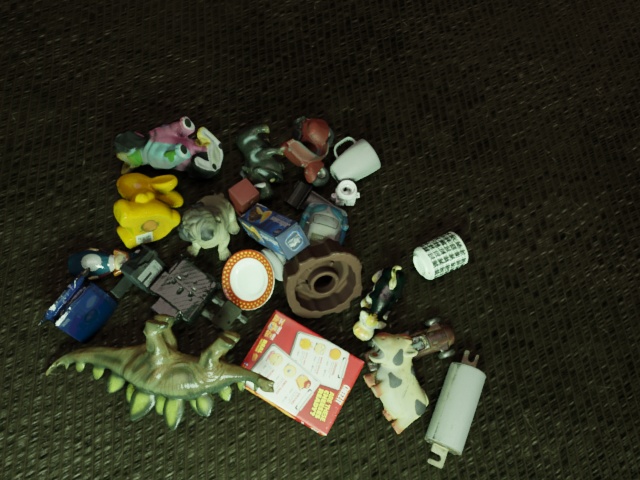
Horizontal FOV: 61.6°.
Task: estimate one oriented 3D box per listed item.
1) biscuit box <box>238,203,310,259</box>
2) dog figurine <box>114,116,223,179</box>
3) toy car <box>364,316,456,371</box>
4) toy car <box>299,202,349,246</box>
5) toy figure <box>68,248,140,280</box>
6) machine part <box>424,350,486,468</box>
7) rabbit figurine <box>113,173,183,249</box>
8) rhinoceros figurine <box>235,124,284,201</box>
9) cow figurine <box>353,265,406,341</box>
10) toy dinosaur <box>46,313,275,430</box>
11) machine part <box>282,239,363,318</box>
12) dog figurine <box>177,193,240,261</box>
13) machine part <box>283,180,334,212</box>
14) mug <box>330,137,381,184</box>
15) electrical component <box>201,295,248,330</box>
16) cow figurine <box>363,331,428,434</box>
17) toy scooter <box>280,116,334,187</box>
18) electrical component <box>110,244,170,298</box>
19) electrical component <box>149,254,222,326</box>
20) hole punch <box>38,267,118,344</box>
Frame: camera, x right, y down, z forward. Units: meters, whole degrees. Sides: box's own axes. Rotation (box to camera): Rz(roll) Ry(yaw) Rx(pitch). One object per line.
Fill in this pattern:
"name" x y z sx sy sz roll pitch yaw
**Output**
"biscuit box" -0.102 -0.021 1.141 0.059 0.203 0.062 -38 119 -18
"dog figurine" -0.359 -0.197 1.237 0.219 0.191 0.108 -8 69 28
"toy car" 0.194 0.227 1.145 0.202 0.053 0.089 -15 74 -12
"toy car" -0.002 -0.004 1.171 0.109 0.103 0.161 18 90 1
"toy figure" -0.454 0.051 1.152 0.154 0.058 0.064 -3 108 -8
"machine part" 0.277 0.340 1.094 0.079 0.079 0.243 24 68 4
"rabbit figurine" -0.387 -0.091 1.185 0.162 0.121 0.173 -25 54 -17
"rhinoceros figurine" -0.141 -0.182 1.261 0.112 0.073 0.190 -17 71 -13
"cow figurine" 0.131 0.135 1.150 0.068 0.098 0.167 28 69 -1
"toy dinosaur" -0.311 0.248 1.038 0.472 0.105 0.198 10 88 13
"machine part" 0.005 0.083 1.126 0.179 0.179 0.056 -14 36 -11
"dog figurine" -0.236 -0.055 1.140 0.121 0.190 0.172 -3 68 -7
"machine part" -0.009 -0.083 1.254 0.139 0.039 0.084 32 64 9
"mug" 0.072 -0.188 1.280 0.107 0.081 0.109 -36 83 -8
"electrical component" -0.200 0.159 1.134 0.094 0.021 0.063 39 84 -23
"cow figurine" 0.156 0.267 1.064 0.127 0.085 0.194 -29 106 -11
"toy scooter" -0.034 -0.222 1.253 0.135 0.075 0.184 24 55 -32
"electrical component" -0.383 0.075 1.132 0.048 0.074 0.119 22 61 34
"electrical component" -0.291 0.113 1.141 0.115 0.058 0.134 33 69 10
"hole punch" -0.481 0.140 1.086 0.092 0.115 0.142 38 70 1
